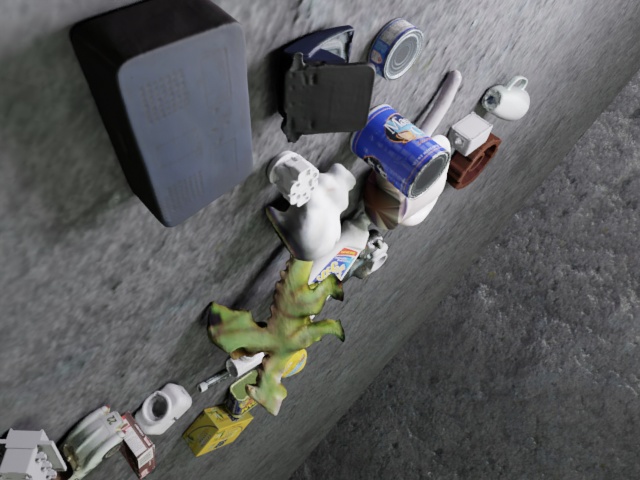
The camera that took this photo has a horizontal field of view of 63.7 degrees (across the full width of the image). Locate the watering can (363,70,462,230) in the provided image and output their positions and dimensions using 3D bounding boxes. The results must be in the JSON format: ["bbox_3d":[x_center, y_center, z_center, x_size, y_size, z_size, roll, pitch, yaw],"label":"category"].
[{"bbox_3d":[0.190,-0.154,1.037,0.227,0.105,0.339,-32,140,-31],"label":"watering can"}]

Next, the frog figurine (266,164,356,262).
[{"bbox_3d":[0.003,-0.043,0.855,0.160,0.125,0.134,-32,135,-6],"label":"frog figurine"}]

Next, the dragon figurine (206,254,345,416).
[{"bbox_3d":[-0.088,0.134,0.951,0.244,0.123,0.405,-13,109,-24],"label":"dragon figurine"}]
